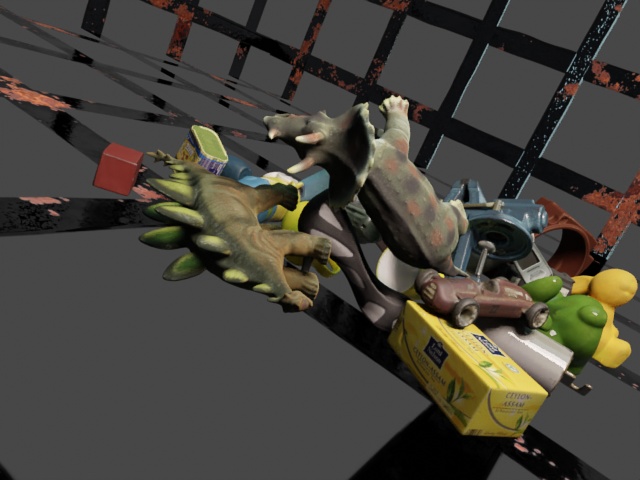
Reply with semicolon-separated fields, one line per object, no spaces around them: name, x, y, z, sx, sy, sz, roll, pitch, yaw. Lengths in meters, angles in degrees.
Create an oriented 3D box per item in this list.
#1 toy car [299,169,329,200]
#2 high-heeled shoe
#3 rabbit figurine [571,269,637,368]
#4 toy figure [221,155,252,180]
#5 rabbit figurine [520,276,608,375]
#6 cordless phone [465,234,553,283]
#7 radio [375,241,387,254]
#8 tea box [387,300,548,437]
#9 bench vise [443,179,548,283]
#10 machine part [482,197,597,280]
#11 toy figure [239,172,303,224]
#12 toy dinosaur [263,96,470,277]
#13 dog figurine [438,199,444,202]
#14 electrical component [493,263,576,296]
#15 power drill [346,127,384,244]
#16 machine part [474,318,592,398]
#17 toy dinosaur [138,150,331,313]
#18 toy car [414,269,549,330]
toy car;0.012;-0.087;1.061;0.103;0.162;0.109;62;-5;-3
high-heeled shoe;0.080;0.033;0.732;0.249;0.145;0.086;22;18;0
rabbit figurine;0.524;0.128;1.003;0.122;0.173;0.162;19;21;-3
toy figure;-0.203;-0.153;1.065;0.155;0.064;0.058;28;54;28
rabbit figurine;0.331;0.123;0.821;0.170;0.121;0.159;13;-19;15
cordless phone;0.331;0.033;0.985;0.088;0.147;0.184;45;22;-40
radio;0.139;-0.047;1.008;0.131;0.073;0.230;49;20;-29
tea box;0.166;0.148;0.635;0.098;0.068;0.170;13;19;-31
bench vise;0.262;0.000;0.923;0.224;0.240;0.128;12;-32;23
machine part;0.450;0.030;1.112;0.201;0.201;0.087;30;19;-31
toy figure;-0.100;-0.065;0.902;0.082;0.089;0.180;30;26;16
toy dinosaur;0.107;-0.041;0.703;0.404;0.131;0.192;47;37;-20
dog figurine;0.188;-0.030;1.189;0.173;0.121;0.190;31;32;34
electrical component;0.400;0.095;1.032;0.134;0.114;0.058;24;14;-7
power drill;0.047;-0.100;0.928;0.086;0.207;0.232;31;-1;-40
machine part;0.260;0.144;0.760;0.243;0.079;0.079;31;18;22
toy dinosaur;-0.126;-0.031;0.695;0.198;0.105;0.472;5;22;-28
toy car;0.216;0.074;0.702;0.202;0.053;0.089;6;19;-30
